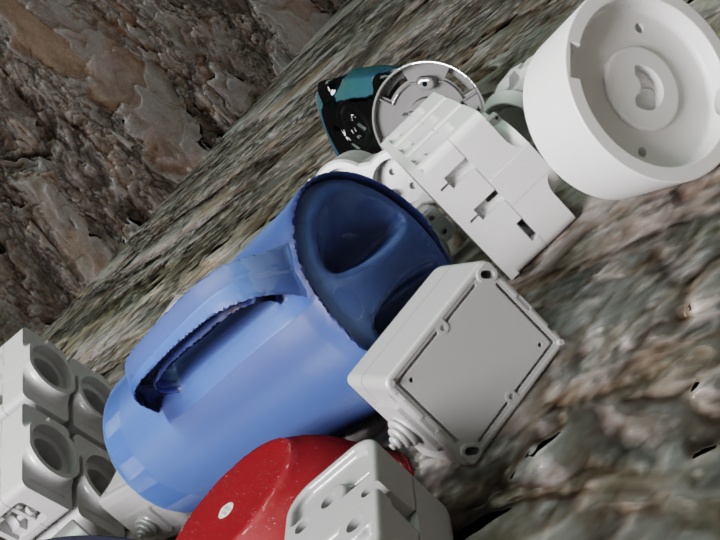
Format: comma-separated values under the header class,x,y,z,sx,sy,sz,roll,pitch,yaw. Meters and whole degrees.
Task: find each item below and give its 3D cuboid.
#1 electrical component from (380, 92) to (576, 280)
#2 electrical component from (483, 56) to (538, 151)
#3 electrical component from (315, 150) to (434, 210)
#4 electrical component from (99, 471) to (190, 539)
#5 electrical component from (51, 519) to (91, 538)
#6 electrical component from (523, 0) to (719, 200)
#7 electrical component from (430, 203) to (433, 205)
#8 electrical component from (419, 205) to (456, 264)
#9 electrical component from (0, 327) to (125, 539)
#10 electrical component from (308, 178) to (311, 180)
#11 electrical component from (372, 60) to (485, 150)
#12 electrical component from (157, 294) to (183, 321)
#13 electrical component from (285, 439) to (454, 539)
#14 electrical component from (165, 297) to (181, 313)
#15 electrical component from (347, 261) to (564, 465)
class,x,y,z,sx,sy,sz,roll,pitch,yaw
electrical component,0.074,-0.063,0.698,0.062,0.089,0.150,-44,14,5
electrical component,0.123,-0.115,0.776,0.078,0.058,0.057,-25,22,53
electrical component,0.038,-0.076,0.833,0.138,0.052,0.073,-9,14,20
electrical component,-0.141,0.148,0.770,0.062,0.061,0.096,-32,19,41
electrical component,-0.210,0.217,0.789,0.047,0.055,0.055,-47,14,-20
electrical component,0.138,-0.089,0.570,0.108,0.108,0.060,-52,10,-25
electrical component,0.028,-0.059,0.902,0.055,0.048,0.066,-34,28,28
electrical component,0.031,-0.007,0.731,0.078,0.058,0.057,-44,11,4
electrical component,-0.254,0.142,0.890,0.060,0.105,0.186,-38,38,13
electrical component,-0.023,-0.044,0.929,0.044,0.079,0.077,-31,15,24
electrical component,0.060,-0.132,0.923,0.099,0.099,0.064,-41,9,17
electrical component,-0.142,0.061,1.025,0.077,0.065,0.047,-3,35,25
electrical component,0.007,0.121,0.436,0.054,0.059,0.095,-42,15,13
electrical component,-0.093,0.051,0.826,0.108,0.108,0.060,-37,10,28
electrical component,0.041,0.050,0.534,0.096,0.062,0.061,-50,15,-18
